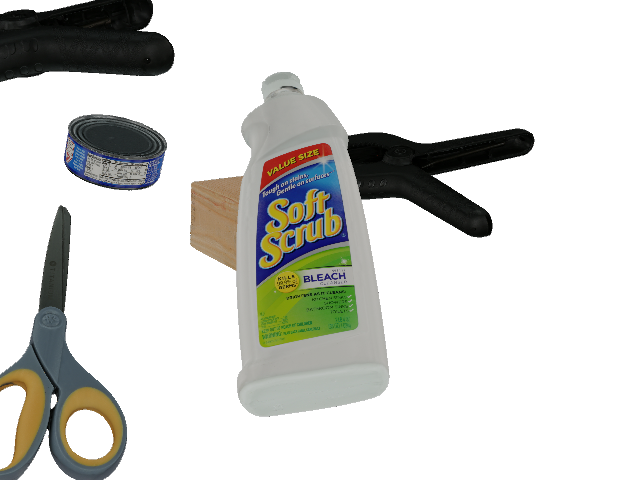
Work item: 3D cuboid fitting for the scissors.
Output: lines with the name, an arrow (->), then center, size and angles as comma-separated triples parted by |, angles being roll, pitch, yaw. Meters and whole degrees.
scissors -> -0.144, 0.062, 0.632 | 0.096, 0.201, 0.016 | 19, -44, -4

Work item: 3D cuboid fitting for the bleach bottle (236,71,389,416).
bleach bottle -> -0.020, -0.009, 0.746 | 0.102, 0.251, 0.068 | -9, -29, -1

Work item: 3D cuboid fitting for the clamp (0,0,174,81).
clamp -> -0.173, -0.123, 0.647 | 0.171, 0.039, 0.120 | -3, 21, -5

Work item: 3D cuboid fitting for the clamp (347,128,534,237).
clamp -> 0.080, -0.067, 0.946 | 0.210, 0.036, 0.164 | 12, 35, 27

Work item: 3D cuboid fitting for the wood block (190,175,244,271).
wood block -> -0.070, -0.012, 1.296 | 0.090, 0.090, 0.206 | -9, 20, -34

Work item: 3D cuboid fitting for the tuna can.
tuna can -> -0.179, -0.077, 0.930 | 0.086, 0.034, 0.086 | 13, 26, -7
